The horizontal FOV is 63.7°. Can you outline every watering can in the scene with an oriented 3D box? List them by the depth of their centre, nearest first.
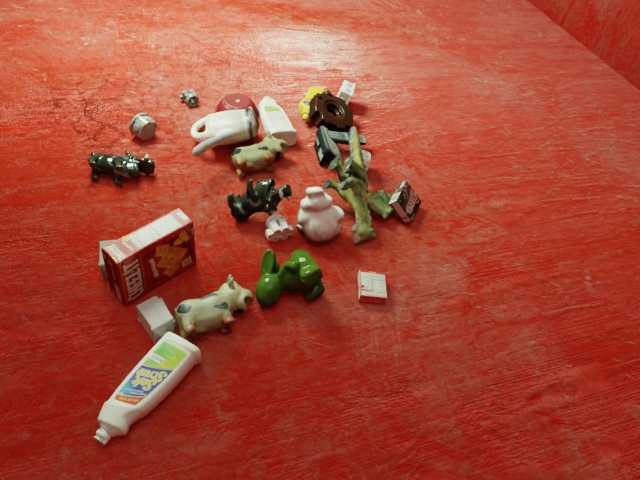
[{"bbox_3d":[-0.305,-0.347,1.660,0.224,0.102,0.355,-10,31,-4],"label":"watering can"}]

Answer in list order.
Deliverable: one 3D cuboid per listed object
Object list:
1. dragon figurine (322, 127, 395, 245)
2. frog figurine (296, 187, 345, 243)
[{"bbox_3d":[0.146,-0.165,1.604,0.241,0.120,0.420,35,51,-20],"label":"dragon figurine"},{"bbox_3d":[0.004,-0.073,1.459,0.137,0.155,0.126,2,49,-10],"label":"frog figurine"}]
